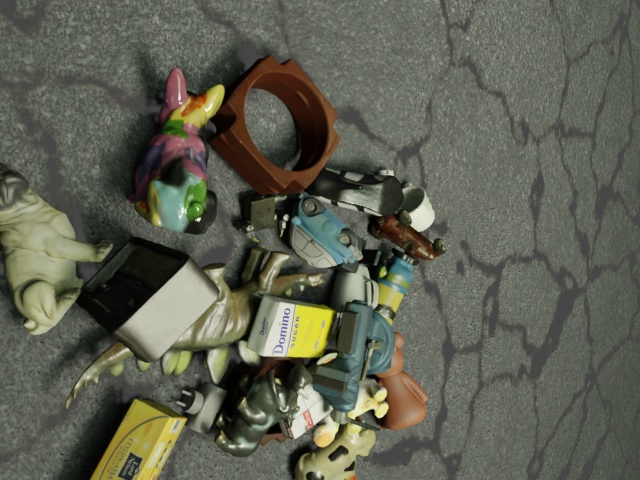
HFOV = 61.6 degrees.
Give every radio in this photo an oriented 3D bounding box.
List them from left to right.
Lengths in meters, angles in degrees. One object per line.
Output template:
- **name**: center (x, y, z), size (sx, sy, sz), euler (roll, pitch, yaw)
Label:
- **radio**: center (-0.245, 0.074, 0.736), size (0.131, 0.230, 0.073), euler (-48, 120, -21)

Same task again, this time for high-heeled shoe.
- **high-heeled shoe**: center (0.063, -0.097, 1.073), size (0.248, 0.145, 0.086), euler (9, 90, -58)

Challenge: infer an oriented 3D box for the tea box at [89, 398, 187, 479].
- **tea box**: center (-0.278, 0.330, 0.801), size (0.169, 0.068, 0.098), euler (-63, 169, -18)

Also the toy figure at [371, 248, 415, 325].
- **toy figure**: center (0.140, 0.108, 1.133), size (0.082, 0.089, 0.180), euler (28, 88, 4)

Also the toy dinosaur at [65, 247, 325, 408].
- **toy dinosaur**: center (-0.176, 0.128, 0.875), size (0.471, 0.105, 0.198), euler (-12, 102, -37)

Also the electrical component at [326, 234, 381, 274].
- **electrical component**: center (0.057, 0.027, 1.049), size (0.047, 0.119, 0.075), euler (27, 79, -38)

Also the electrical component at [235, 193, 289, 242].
- **electrical component**: center (-0.100, -0.041, 0.954), size (0.102, 0.045, 0.078), euler (-12, 123, -41)

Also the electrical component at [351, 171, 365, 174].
- **electrical component**: center (0.073, -0.111, 1.112), size (0.094, 0.021, 0.063), euler (-7, 97, -33)

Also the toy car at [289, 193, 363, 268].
- **toy car**: center (-0.002, -0.003, 0.991), size (0.103, 0.162, 0.109), euler (-46, 163, 0)

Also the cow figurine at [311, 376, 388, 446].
- **cow figurine**: center (0.045, 0.330, 1.059), size (0.167, 0.098, 0.068), euler (-26, 121, -18)

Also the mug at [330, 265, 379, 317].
- **mug**: center (0.071, 0.100, 1.079), size (0.080, 0.110, 0.107), euler (16, 69, -35)

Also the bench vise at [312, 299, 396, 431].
- **bench vise**: center (0.084, 0.227, 1.006), size (0.240, 0.129, 0.223), euler (18, 69, -58)

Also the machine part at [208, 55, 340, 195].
- **machine part**: center (-0.077, -0.193, 0.926), size (0.200, 0.087, 0.201), euler (46, 57, -24)

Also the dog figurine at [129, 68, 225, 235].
- **dog figurine**: center (-0.201, -0.134, 0.795), size (0.108, 0.192, 0.219), euler (11, 102, -33)

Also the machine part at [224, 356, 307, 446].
- **machine part**: center (-0.091, 0.280, 0.987), size (0.179, 0.056, 0.179), euler (-3, 95, -38)

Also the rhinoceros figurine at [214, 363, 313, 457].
- **rhinoceros figurine**: center (-0.091, 0.278, 0.880), size (0.112, 0.073, 0.190), euler (38, 97, -14)

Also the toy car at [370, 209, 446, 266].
- **toy car**: center (0.196, 0.002, 1.175), size (0.202, 0.089, 0.053), euler (35, 41, -36)

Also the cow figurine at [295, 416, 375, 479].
- **cow figurine**: center (0.033, 0.430, 1.085), size (0.195, 0.086, 0.127), euler (-18, 110, -36)

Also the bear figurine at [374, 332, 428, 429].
- **bear figurine**: center (0.153, 0.305, 1.169), size (0.120, 0.132, 0.196), euler (-21, 75, -2)

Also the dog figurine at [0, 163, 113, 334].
- **dog figurine**: center (-0.397, 0.012, 0.703), size (0.190, 0.121, 0.172), euler (35, 68, -21)
